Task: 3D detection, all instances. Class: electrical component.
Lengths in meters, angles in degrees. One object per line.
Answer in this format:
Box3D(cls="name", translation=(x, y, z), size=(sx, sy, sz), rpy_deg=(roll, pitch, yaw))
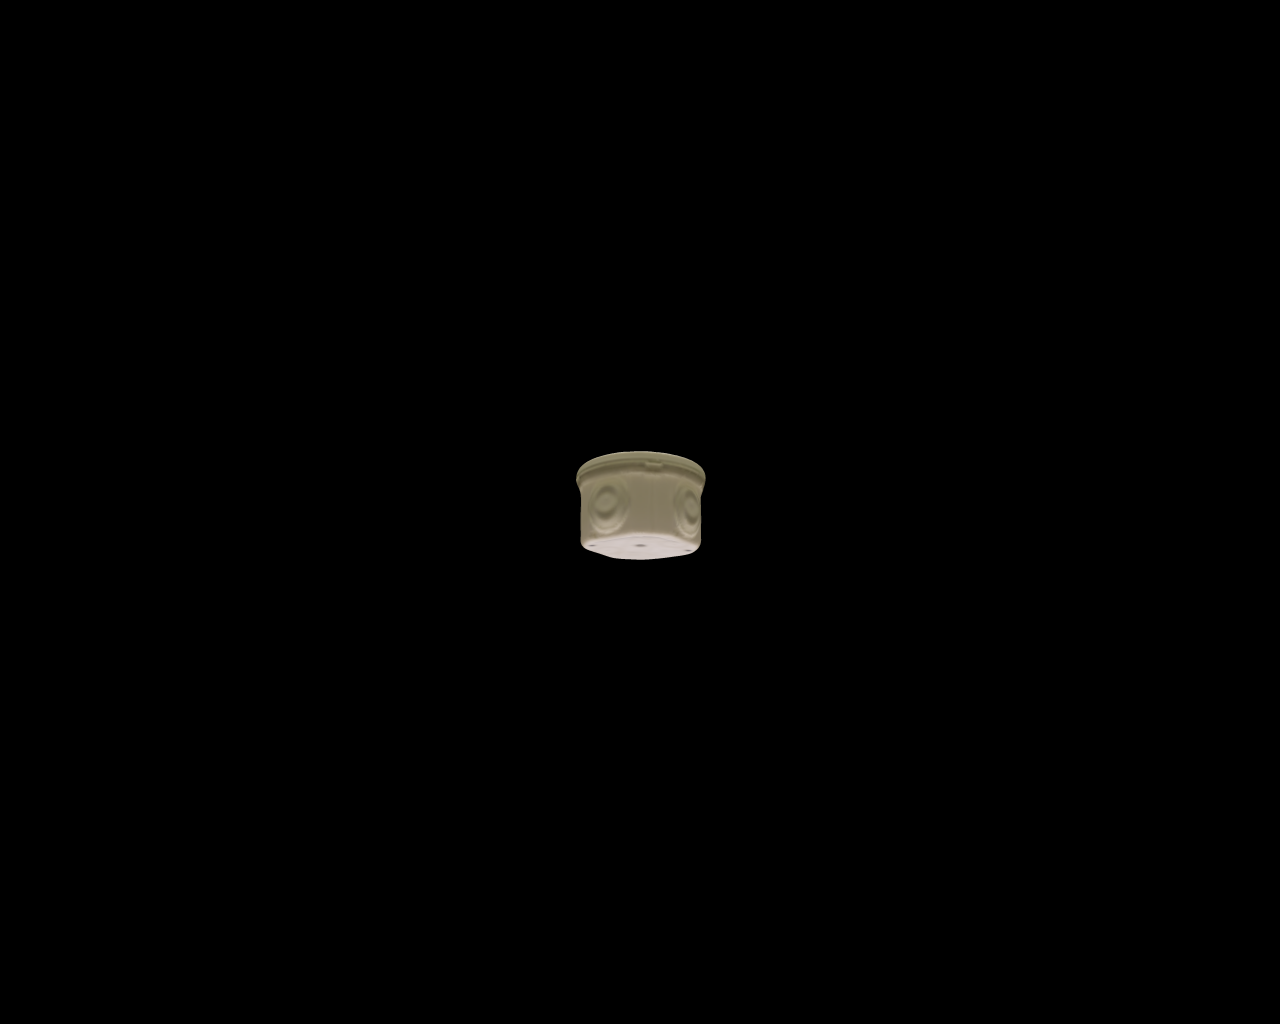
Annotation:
Box3D(cls="electrical component", translation=(0.001, -0.003, 0.650), size=(0.080, 0.051, 0.080), rpy_deg=(0, -15, 0))
